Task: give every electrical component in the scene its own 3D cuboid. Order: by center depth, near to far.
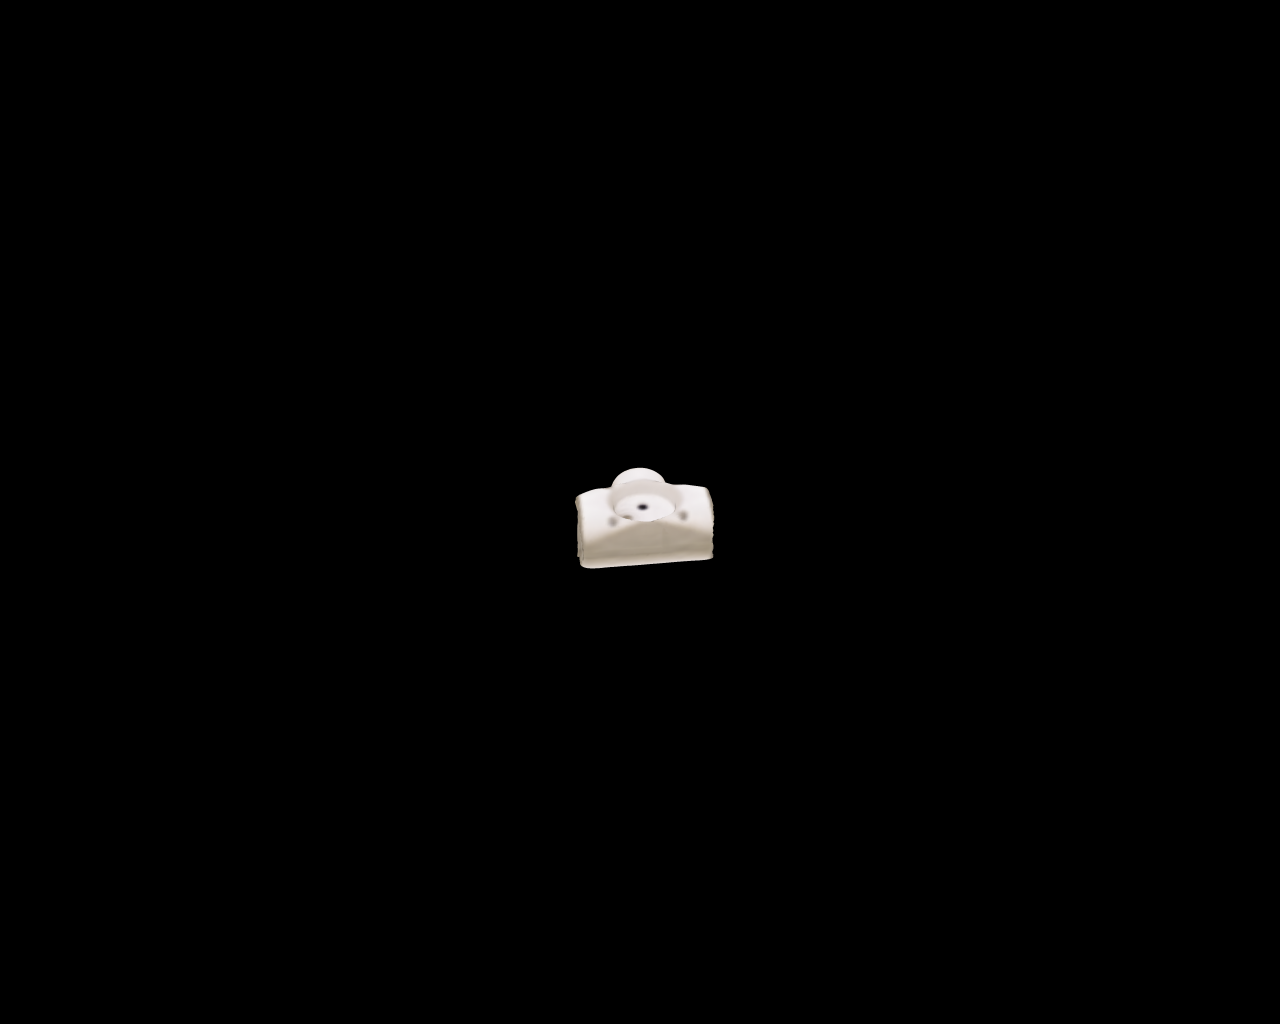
[{"bbox_3d":[0.001,-0.003,0.650,0.077,0.044,0.079,-4,39,-4],"label":"electrical component"}]
